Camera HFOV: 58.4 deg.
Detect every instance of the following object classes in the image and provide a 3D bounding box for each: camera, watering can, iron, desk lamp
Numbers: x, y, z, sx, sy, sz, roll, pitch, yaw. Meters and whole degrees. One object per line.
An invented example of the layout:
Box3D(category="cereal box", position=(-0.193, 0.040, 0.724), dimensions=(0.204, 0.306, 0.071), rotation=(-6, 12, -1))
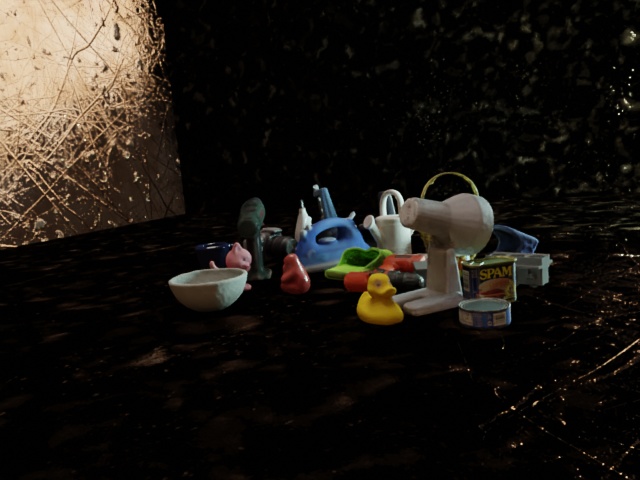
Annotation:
Box3D(category="camera", position=(-0.143, 0.015, 1.757), dimensions=(0.136, 0.101, 0.144), rotation=(3, 11, 42))
Box3D(category="watering can", position=(0.207, -0.048, 1.661), dimensions=(0.100, 0.194, 0.173), rotation=(1, 10, 36))
Box3D(category="iron", position=(0.015, 0.006, 1.583), dimensions=(0.259, 0.141, 0.118), rotation=(-11, 10, -38))
Box3D(category="desk lamp", position=(0.229, 0.019, 1.097), dimensions=(0.204, 0.213, 0.117), rotation=(-9, 9, -29))

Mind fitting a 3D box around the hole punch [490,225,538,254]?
Box3D(category="hole punch", position=(0.506, 0.001, 1.502), dimensions=(0.101, 0.091, 0.108), rotation=(-7, 8, -18))

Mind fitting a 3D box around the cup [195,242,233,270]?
Box3D(category="cup", position=(-0.277, 0.057, 1.560), dimensions=(0.118, 0.095, 0.091), rotation=(-6, 8, -10))

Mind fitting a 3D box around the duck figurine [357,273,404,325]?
Box3D(category="duck figurine", position=(0.106, 0.102, 1.040), dimensions=(0.078, 0.086, 0.104), rotation=(-9, 9, -27))

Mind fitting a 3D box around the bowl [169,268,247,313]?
Box3D(category="bowl", position=(-0.234, 0.111, 1.221), dimensions=(0.167, 0.075, 0.167), rotation=(-5, 8, 1))

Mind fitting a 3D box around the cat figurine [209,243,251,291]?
Box3D(category="cat figurine", position=(-0.212, 0.066, 1.376), dimensions=(0.128, 0.118, 0.067), rotation=(-12, 11, -42))

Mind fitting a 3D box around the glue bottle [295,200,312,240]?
Box3D(category="glue bottle", position=(-0.053, -0.046, 1.880), dimensions=(0.037, 0.173, 0.078), rotation=(1, 10, 37))

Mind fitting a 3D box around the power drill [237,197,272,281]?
Box3D(category="power drill", position=(-0.175, -0.004, 1.521), dimensions=(0.075, 0.208, 0.229), rotation=(-5, 8, -1))

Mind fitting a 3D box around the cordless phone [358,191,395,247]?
Box3D(category="cordless phone", position=(0.185, -0.061, 1.796), dimensions=(0.094, 0.185, 0.147), rotation=(-12, 11, -42))

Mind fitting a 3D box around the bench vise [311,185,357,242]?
Box3D(category="bench vise", position=(0.040, -0.066, 1.793), dimensions=(0.206, 0.220, 0.122), rotation=(0, 10, 32))

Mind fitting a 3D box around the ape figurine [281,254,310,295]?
Box3D(category="ape figurine", position=(-0.061, 0.076, 1.305), dimensions=(0.075, 0.092, 0.078), rotation=(2, 11, 40))
